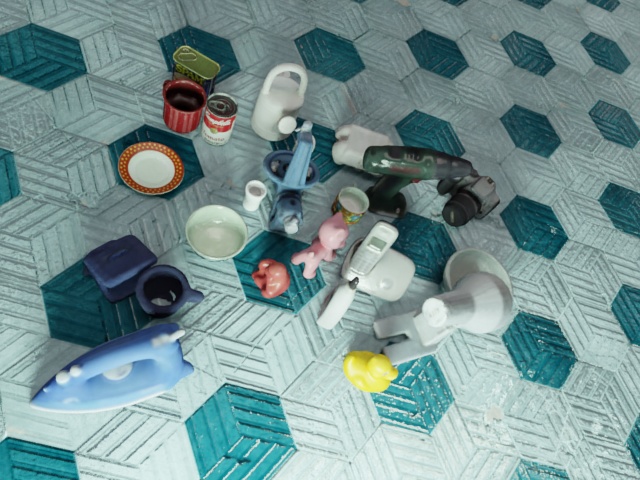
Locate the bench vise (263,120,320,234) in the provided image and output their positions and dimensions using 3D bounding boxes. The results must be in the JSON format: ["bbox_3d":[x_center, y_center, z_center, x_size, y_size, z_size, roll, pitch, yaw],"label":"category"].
[{"bbox_3d":[-0.042,-0.123,1.164,0.122,0.219,0.207,-10,67,-25],"label":"bench vise"}]

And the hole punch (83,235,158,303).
[{"bbox_3d":[-0.361,0.043,1.031,0.109,0.091,0.101,-33,77,-31],"label":"hole punch"}]

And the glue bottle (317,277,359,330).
[{"bbox_3d":[0.042,0.109,1.095,0.037,0.173,0.078,24,57,-6],"label":"glue bottle"}]

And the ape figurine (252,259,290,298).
[{"bbox_3d":[-0.090,0.070,1.116,0.076,0.092,0.078,15,58,-12],"label":"ape figurine"}]

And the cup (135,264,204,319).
[{"bbox_3d":[-0.271,0.105,1.028,0.118,0.095,0.091,11,59,-14],"label":"cup"}]

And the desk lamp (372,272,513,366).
[{"bbox_3d":[0.241,0.154,1.120,0.204,0.213,0.118,-12,67,-25],"label":"desk lamp"}]

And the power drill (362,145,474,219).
[{"bbox_3d":[0.189,-0.133,1.262,0.230,0.208,0.075,11,59,-14],"label":"power drill"}]

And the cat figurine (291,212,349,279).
[{"bbox_3d":[0.011,0.004,1.174,0.067,0.117,0.128,44,57,7],"label":"cat figurine"}]

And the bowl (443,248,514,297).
[{"bbox_3d":[0.336,0.105,1.265,0.168,0.074,0.167,9,60,-16],"label":"bowl"}]

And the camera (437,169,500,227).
[{"bbox_3d":[0.345,-0.105,1.368,0.143,0.100,0.137,46,57,8],"label":"camera"}]

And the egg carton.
[{"bbox_3d":[0.103,-0.209,1.354,0.150,0.069,0.107,17,58,-11],"label":"egg carton"}]

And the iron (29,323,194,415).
[{"bbox_3d":[-0.335,0.205,0.922,0.259,0.141,0.118,-17,69,-27],"label":"iron"}]

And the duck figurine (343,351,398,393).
[{"bbox_3d":[0.100,0.243,1.095,0.104,0.086,0.077,28,57,-4],"label":"duck figurine"}]

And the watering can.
[{"bbox_3d":[-0.082,-0.309,1.266,0.101,0.194,0.172,-21,71,-28],"label":"watering can"}]

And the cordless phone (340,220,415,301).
[{"bbox_3d":[0.135,0.038,1.161,0.148,0.185,0.094,23,57,-7],"label":"cordless phone"}]
